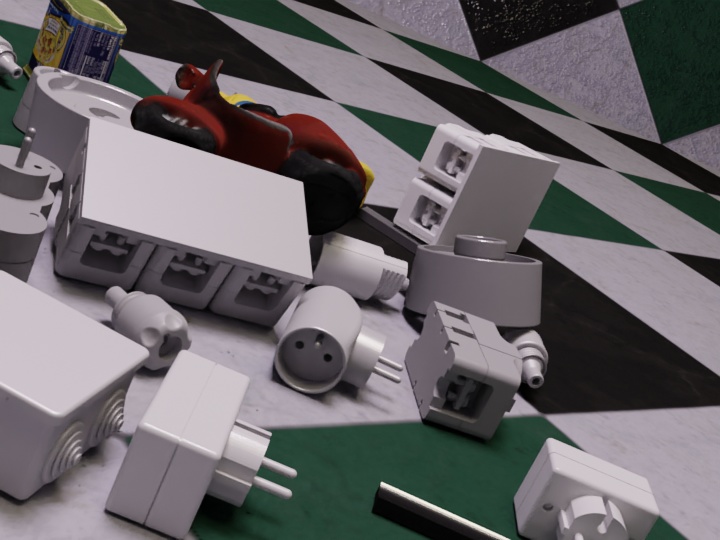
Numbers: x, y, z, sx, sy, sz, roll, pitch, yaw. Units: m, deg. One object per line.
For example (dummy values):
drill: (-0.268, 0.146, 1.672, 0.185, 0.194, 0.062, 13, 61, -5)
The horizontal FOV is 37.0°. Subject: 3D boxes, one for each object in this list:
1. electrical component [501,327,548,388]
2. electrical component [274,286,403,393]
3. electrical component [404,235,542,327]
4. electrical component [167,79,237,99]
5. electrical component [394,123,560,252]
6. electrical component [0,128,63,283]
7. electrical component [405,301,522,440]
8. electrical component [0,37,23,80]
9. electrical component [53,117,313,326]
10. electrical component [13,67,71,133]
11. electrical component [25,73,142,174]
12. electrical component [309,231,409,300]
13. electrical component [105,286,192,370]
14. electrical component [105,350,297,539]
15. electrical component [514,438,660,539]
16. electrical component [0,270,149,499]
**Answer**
electrical component: (0.125, 0.068, 0.810, 0.035, 0.035, 0.061, 20, 21, -15)
electrical component: (-0.009, 0.050, 0.676, 0.079, 0.043, 0.077, 25, 19, -2)
electrical component: (0.091, 0.005, 0.843, 0.108, 0.060, 0.108, 7, 6, -1)
electrical component: (-0.162, -0.170, 1.085, 0.065, 0.044, 0.044, 21, 18, 3)
electrical component: (0.117, -0.079, 1.072, 0.060, 0.105, 0.186, 33, 17, 28)
electrical component: (-0.209, -0.050, 0.646, 0.052, 0.073, 0.138, 19, 19, -17)
electrical component: (0.071, 0.067, 0.719, 0.056, 0.050, 0.089, 20, 19, -14)
electrical component: (-0.318, -0.186, 0.940, 0.061, 0.035, 0.035, 37, 22, 25)
electrical component: (-0.114, -0.027, 0.696, 0.150, 0.061, 0.089, 16, 44, -25)
electrical component: (-0.245, -0.132, 0.866, 0.055, 0.047, 0.055, 22, 19, -8)
electrical component: (-0.199, -0.098, 0.811, 0.108, 0.060, 0.108, 22, 19, -8)
electrical component: (0.000, 0.000, 0.822, 0.081, 0.043, 0.043, 18, 20, -20)
electrical component: (-0.123, 0.028, 0.605, 0.035, 0.035, 0.061, 3, 26, -48)
electrical component: (-0.065, 0.086, 0.501, 0.076, 0.047, 0.083, 24, 19, -4)
electrical component: (0.127, 0.141, 0.595, 0.066, 0.047, 0.076, 23, 19, -4)
electrical component: (-0.157, 0.049, 0.483, 0.100, 0.048, 0.100, 27, 19, 7)
